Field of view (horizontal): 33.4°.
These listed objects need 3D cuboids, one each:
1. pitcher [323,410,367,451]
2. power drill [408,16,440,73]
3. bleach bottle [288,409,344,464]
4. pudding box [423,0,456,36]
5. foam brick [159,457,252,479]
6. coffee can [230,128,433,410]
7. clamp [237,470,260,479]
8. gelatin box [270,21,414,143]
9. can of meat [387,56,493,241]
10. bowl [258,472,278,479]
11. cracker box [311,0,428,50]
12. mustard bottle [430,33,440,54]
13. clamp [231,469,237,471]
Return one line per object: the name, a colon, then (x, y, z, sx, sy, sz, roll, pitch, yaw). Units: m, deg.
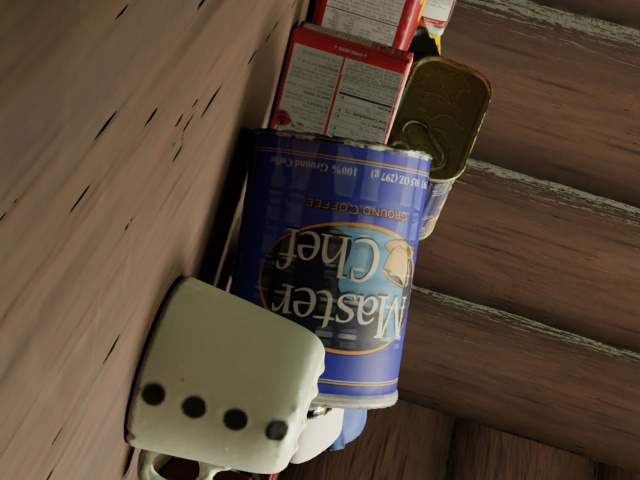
pitcher: (0.003, 0.107, 1.227, 0.144, 0.149, 0.243, -46, 153, -49)
power drill: (0.056, -0.139, 0.964, 0.188, 0.057, 0.184, 118, -40, -71)
bleach bottle: (-0.022, 0.054, 0.787, 0.068, 0.103, 0.251, -31, 144, -32)
pudding box: (0.084, -0.236, 0.997, 0.113, 0.090, 0.039, 91, 18, -81)
foam brick: (-0.078, 0.170, 0.658, 0.078, 0.053, 0.051, 21, 86, -86)
coffee can: (0.003, 0.014, 0.598, 0.103, 0.103, 0.140, -22, 121, -86)
clamp: (-0.050, 0.224, 0.819, 0.036, 0.164, 0.210, -35, -166, 0)
gelatin box: (0.010, -0.082, 0.661, 0.030, 0.073, 0.089, -66, 172, -65)
can of meat: (0.072, -0.061, 0.739, 0.084, 0.057, 0.102, 106, 7, -58)
bowl: (-0.059, 0.187, 1.052, 0.162, 0.055, 0.162, 19, 88, -87)
cracker box: (0.034, -0.143, 0.767, 0.164, 0.072, 0.214, -67, 174, -58)
mustard bottle: (0.091, -0.183, 1.093, 0.096, 0.058, 0.191, 24, 63, -58)
clamp: (-0.061, 0.107, 0.756, 0.171, 0.039, 0.120, 93, 19, -67)
